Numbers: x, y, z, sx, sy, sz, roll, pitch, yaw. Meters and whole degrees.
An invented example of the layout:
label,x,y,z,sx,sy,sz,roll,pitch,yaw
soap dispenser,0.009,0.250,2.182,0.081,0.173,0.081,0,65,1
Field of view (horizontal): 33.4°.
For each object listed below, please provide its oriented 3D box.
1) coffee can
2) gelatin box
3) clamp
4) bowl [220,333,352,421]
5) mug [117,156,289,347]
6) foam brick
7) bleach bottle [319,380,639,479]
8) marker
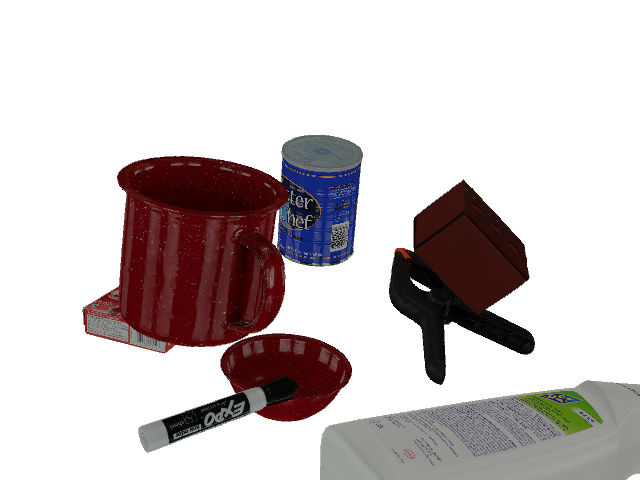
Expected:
label,x,y,z,sx,sy,sz,roll,pitch,yaw
coffee can,-0.002,-0.052,1.374,0.103,0.140,0.103,3,28,-2
gelatin box,-0.162,0.068,0.984,0.089,0.030,0.073,11,22,21
clamp,0.131,0.068,1.060,0.120,0.039,0.171,-4,44,-24
bowl,-0.043,0.176,1.316,0.162,0.055,0.162,4,23,-2
mug,-0.060,0.010,0.584,0.093,0.081,0.117,-13,30,-43
foam brick,0.114,0.006,0.808,0.051,0.078,0.053,-38,21,23
bleach bottle,0.131,0.133,0.651,0.250,0.068,0.103,-7,22,-22
marker,-0.070,0.122,0.761,0.120,0.020,0.020,-17,7,-26
